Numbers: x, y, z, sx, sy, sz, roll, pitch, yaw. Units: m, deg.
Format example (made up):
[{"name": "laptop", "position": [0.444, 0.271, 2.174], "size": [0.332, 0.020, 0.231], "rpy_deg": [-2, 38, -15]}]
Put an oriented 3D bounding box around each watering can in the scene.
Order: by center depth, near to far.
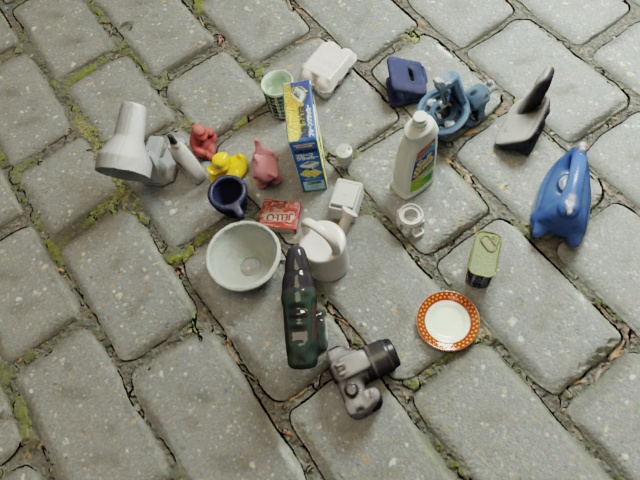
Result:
[{"name": "watering can", "position": [0.009, 0.003, 1.203], "size": [0.100, 0.194, 0.173], "rpy_deg": [16, 69, 14]}]

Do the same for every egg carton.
[{"name": "egg carton", "position": [0.019, -0.438, 1.466], "size": [0.107, 0.069, 0.150], "rpy_deg": [30, 73, 18]}]

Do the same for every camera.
[{"name": "camera", "position": [0.094, 0.261, 1.129], "size": [0.137, 0.101, 0.143], "rpy_deg": [-24, 65, -4]}]

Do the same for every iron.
[{"name": "iron", "position": [0.536, -0.123, 1.225], "size": [0.118, 0.141, 0.258], "rpy_deg": [15, 69, 13]}]

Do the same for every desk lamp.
[{"name": "desk lamp", "position": [-0.421, -0.207, 1.337], "size": [0.117, 0.214, 0.203], "rpy_deg": [5, 67, 10]}]

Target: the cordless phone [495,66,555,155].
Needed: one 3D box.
[{"name": "cordless phone", "position": [0.466, -0.292, 1.284], "size": [0.094, 0.185, 0.148], "rpy_deg": [22, 71, 16]}]

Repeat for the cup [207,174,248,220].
[{"name": "cup", "position": [-0.197, -0.081, 1.319], "size": [0.092, 0.095, 0.117], "rpy_deg": [-31, 66, -7]}]

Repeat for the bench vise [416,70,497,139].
[{"name": "bench vise", "position": [0.302, -0.328, 1.300], "size": [0.121, 0.220, 0.207], "rpy_deg": [39, 76, 21]}]

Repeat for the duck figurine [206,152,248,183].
[{"name": "duck figurine", "position": [-0.226, -0.179, 1.371], "size": [0.104, 0.086, 0.077], "rpy_deg": [-37, 67, -10]}]

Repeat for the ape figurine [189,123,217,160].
[{"name": "ape figurine", "position": [-0.291, -0.250, 1.407], "size": [0.076, 0.092, 0.078], "rpy_deg": [36, 75, 20]}]

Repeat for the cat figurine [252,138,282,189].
[{"name": "cat figurine", "position": [-0.132, -0.180, 1.343], "size": [0.067, 0.118, 0.127], "rpy_deg": [-17, 65, 0]}]

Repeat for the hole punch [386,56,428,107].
[{"name": "hole punch", "position": [0.215, -0.398, 1.413], "size": [0.101, 0.091, 0.108], "rpy_deg": [-8, 65, 4]}]

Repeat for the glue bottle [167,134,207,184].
[{"name": "glue bottle", "position": [-0.323, -0.198, 1.343], "size": [0.078, 0.173, 0.037], "rpy_deg": [36, 75, 20]}]

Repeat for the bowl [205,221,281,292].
[{"name": "bowl", "position": [-0.164, 0.046, 1.270], "size": [0.167, 0.075, 0.167], "rpy_deg": [-2, 66, 6]}]

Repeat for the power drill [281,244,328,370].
[{"name": "power drill", "position": [-0.033, 0.149, 1.135], "size": [0.075, 0.209, 0.229], "rpy_deg": [-6, 66, 4]}]
